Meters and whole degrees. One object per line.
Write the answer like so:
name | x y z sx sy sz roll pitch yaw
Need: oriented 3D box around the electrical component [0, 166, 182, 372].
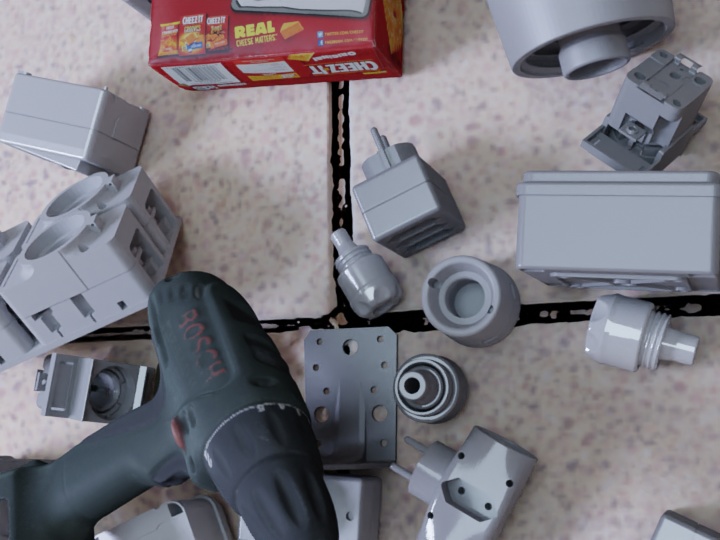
electrical component | -0.225 0.005 0.738 0.186 0.105 0.060 -23 119 15

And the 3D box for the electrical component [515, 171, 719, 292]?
electrical component | 0.152 -0.020 0.614 0.109 0.109 0.056 2 85 20

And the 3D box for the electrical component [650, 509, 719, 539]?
electrical component | 0.193 0.181 0.599 0.077 0.047 0.065 24 89 21

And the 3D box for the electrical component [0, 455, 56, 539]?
electrical component | -0.257 0.165 0.725 0.057 0.113 0.078 -2 81 16

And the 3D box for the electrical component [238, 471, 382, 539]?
electrical component | -0.038 0.150 0.670 0.083 0.076 0.047 1 82 20

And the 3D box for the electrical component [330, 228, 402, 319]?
electrical component | 0.000 0.000 0.704 0.035 0.035 0.061 -36 69 11

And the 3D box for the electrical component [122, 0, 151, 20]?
electrical component | -0.175 -0.231 0.792 0.089 0.056 0.050 41 96 21

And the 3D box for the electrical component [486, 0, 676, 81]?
electrical component | 0.135 -0.149 0.644 0.108 0.108 0.060 -14 83 17

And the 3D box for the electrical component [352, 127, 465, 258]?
electrical component | 0.025 -0.056 0.687 0.047 0.066 0.076 -26 74 14

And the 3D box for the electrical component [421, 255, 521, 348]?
electrical component | 0.068 0.019 0.669 0.055 0.047 0.055 -3 80 19

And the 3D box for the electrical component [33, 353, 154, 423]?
electrical component | -0.186 0.081 0.738 0.064 0.081 0.042 4 81 43

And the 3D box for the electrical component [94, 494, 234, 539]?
electrical component | -0.116 0.211 0.698 0.078 0.057 0.113 -27 73 14

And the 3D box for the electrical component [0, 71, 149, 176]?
electrical component | -0.214 -0.102 0.781 0.096 0.062 0.061 13 86 21

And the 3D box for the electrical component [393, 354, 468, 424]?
electrical component | 0.041 0.073 0.662 0.043 0.062 0.043 -3 80 18

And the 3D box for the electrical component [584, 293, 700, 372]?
electrical component | 0.167 0.040 0.633 0.062 0.043 0.043 15 86 20

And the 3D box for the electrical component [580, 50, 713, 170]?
electrical component | 0.173 -0.091 0.634 0.042 0.063 0.081 37 53 21

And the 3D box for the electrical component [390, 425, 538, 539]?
electrical component | 0.056 0.130 0.657 0.079 0.043 0.077 28 91 21
